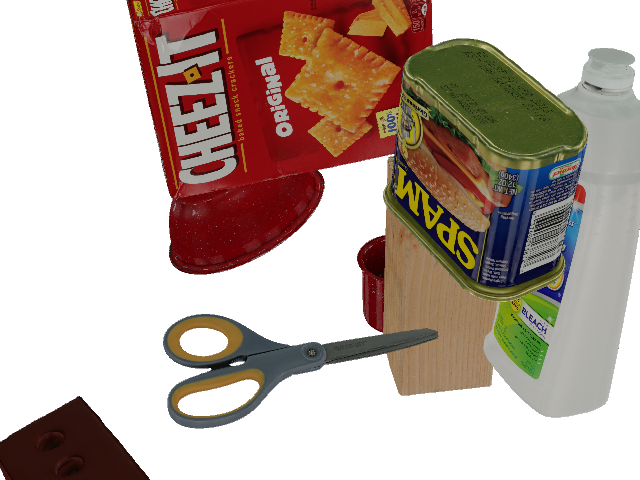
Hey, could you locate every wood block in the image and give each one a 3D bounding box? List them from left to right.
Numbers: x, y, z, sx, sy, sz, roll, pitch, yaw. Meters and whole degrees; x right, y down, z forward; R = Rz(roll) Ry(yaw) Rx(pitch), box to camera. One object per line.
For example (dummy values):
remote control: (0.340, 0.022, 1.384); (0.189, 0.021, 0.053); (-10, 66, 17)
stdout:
wood block: (0.109, 0.031, 0.967); (0.090, 0.206, 0.090); (-5, 34, -6)

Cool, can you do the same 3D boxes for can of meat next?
can of meat: (0.077, -0.036, 0.511); (0.057, 0.084, 0.102); (-20, 47, -23)

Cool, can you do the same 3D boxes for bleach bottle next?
bleach bottle: (0.168, -0.008, 0.715); (0.068, 0.251, 0.103); (-9, 32, -19)

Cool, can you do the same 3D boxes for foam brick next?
foam brick: (-0.118, 0.127, 0.528); (0.052, 0.051, 0.078); (-29, 42, -25)

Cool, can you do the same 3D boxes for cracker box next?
cracker box: (-0.024, -0.129, 0.795); (0.213, 0.164, 0.072); (-12, 44, -7)

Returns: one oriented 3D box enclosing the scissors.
scissors: (-0.023, 0.071, 0.759); (0.201, 0.096, 0.016); (-22, -34, -24)

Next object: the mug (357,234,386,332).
mug: (0.095, 0.057, 1.181); (0.093, 0.081, 0.117); (-26, 41, -30)

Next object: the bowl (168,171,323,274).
bowl: (-0.080, -0.041, 0.978); (0.162, 0.055, 0.162); (-22, 30, 13)
